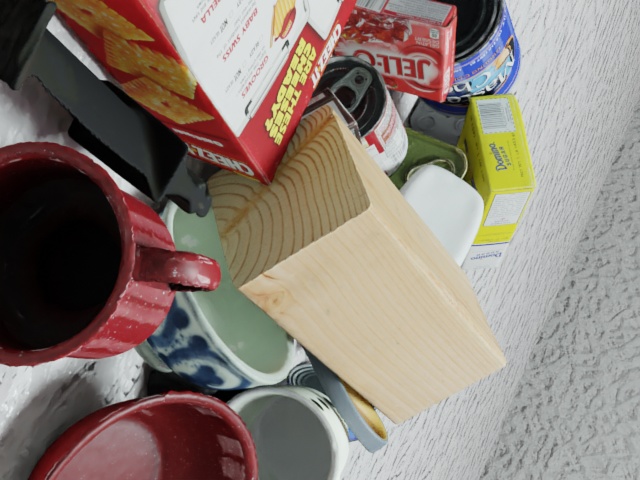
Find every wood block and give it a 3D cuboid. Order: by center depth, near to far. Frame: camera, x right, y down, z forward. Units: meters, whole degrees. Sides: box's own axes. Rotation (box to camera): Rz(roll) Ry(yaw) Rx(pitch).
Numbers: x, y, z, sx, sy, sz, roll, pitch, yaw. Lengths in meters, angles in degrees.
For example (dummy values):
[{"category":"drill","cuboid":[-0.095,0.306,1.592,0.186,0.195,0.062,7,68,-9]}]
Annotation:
[{"category":"wood block","cuboid":[0.028,0.024,0.671,0.091,0.090,0.206,-31,138,13]}]

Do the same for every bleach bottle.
[{"category":"bleach bottle","cuboid":[0.044,0.045,0.891,0.102,0.068,0.251,-57,-179,-38]}]

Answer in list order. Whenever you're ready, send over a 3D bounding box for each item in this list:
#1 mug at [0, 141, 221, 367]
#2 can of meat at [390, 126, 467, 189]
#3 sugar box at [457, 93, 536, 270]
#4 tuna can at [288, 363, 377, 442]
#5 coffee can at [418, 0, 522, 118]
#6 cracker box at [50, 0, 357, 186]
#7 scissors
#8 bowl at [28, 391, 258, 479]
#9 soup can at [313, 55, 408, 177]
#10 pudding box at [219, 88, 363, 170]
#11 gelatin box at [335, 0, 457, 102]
[{"category":"mug","cuboid":[-0.101,0.011,0.470,0.081,0.117,0.093,38,54,-76]},{"category":"can of meat","cuboid":[0.075,-0.050,0.920,0.057,0.102,0.084,-61,162,-18]},{"category":"sugar box","cuboid":[0.148,-0.047,0.959,0.176,0.048,0.093,98,-14,-65]},{"category":"tuna can","cuboid":[0.010,0.146,0.960,0.086,0.086,0.034,-28,136,-63]},{"category":"coffee can","cuboid":[0.111,-0.171,0.896,0.103,0.103,0.140,-69,161,-4]},{"category":"cracker box","cuboid":[-0.046,-0.144,0.529,0.164,0.072,0.213,-65,162,-11]},{"category":"scissors","cuboid":[-0.012,0.051,0.714,0.016,0.202,0.096,-32,180,9]},{"category":"bowl","cuboid":[-0.114,0.152,0.611,0.161,0.055,0.162,-18,119,-37]},{"category":"soup can","cuboid":[0.025,-0.086,0.795,0.068,0.069,0.102,-67,162,-9]},{"category":"pudding box","cuboid":[-0.015,-0.040,0.709,0.090,0.039,0.113,-29,151,-4]},{"category":"gelatin box","cuboid":[0.055,-0.145,0.782,0.073,0.089,0.030,85,29,-52]}]
